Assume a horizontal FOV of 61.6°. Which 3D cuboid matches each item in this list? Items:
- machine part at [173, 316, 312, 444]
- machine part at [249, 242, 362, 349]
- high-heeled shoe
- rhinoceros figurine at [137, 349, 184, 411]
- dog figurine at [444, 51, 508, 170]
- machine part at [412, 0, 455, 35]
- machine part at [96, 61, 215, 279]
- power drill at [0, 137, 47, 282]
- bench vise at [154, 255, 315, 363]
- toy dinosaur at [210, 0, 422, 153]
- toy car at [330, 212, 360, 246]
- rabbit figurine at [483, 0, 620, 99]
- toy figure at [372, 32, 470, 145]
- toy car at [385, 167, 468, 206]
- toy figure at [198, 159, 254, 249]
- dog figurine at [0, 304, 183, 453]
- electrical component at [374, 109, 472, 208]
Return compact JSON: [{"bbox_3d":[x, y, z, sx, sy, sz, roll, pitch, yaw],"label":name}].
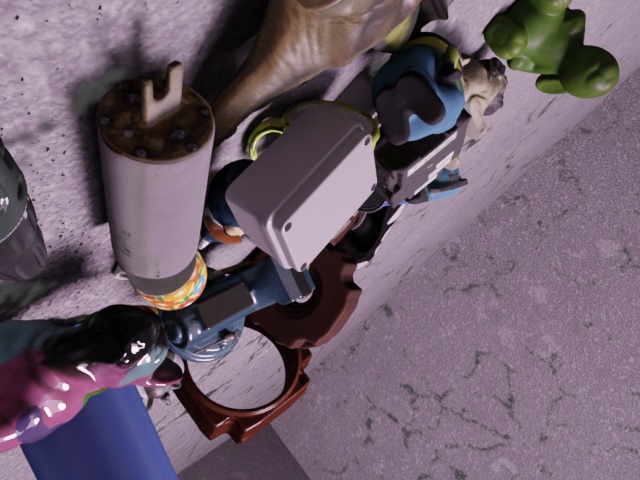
[{"bbox_3d":[-0.129,0.197,0.854,0.201,0.201,0.087,-29,159,-34],"label":"machine part"},{"bbox_3d":[-0.030,0.070,0.788,0.179,0.179,0.056,-44,164,12],"label":"machine part"},{"bbox_3d":[0.069,-0.015,0.961,0.248,0.086,0.145,-49,168,1],"label":"high-heeled shoe"},{"bbox_3d":[-0.237,0.177,0.711,0.073,0.112,0.190,-28,169,-33],"label":"rhinoceros figurine"},{"bbox_3d":[0.199,-0.214,0.716,0.190,0.121,0.172,-49,173,-25],"label":"dog figurine"},{"bbox_3d":[0.126,-0.251,0.504,0.139,0.039,0.084,-43,160,15],"label":"machine part"},{"bbox_3d":[-0.128,-0.038,0.418,0.079,0.079,0.243,-31,164,-31],"label":"machine part"},{"bbox_3d":[-0.245,0.004,0.250,0.207,0.086,0.232,-28,159,-28],"label":"power drill"},{"bbox_3d":[-0.128,0.076,0.689,0.241,0.128,0.224,-24,-167,45],"label":"bench vise"},{"bbox_3d":[0.025,-0.177,0.347,0.471,0.105,0.198,-35,173,25],"label":"toy dinosaur"},{"bbox_3d":[-0.002,-0.003,0.888,0.202,0.053,0.089,-37,162,-6],"label":"toy car"},{"bbox_3d":[0.325,-0.250,0.736,0.121,0.170,0.159,-44,164,14],"label":"rabbit figurine"},{"bbox_3d":[0.093,-0.142,0.489,0.082,0.089,0.180,-1,-160,21],"label":"toy figure"},{"bbox_3d":[0.132,-0.105,0.799,0.109,0.102,0.162,-15,-170,-41],"label":"toy car"},{"bbox_3d":[-0.085,-0.028,0.512,0.064,0.058,0.154,-55,-172,-24],"label":"toy figure"},{"bbox_3d":[-0.239,0.125,0.479,0.219,0.108,0.191,-7,150,-45],"label":"dog figurine"},{"bbox_3d":[0.110,-0.100,0.633,0.115,0.058,0.134,-37,165,-5],"label":"electrical component"}]
